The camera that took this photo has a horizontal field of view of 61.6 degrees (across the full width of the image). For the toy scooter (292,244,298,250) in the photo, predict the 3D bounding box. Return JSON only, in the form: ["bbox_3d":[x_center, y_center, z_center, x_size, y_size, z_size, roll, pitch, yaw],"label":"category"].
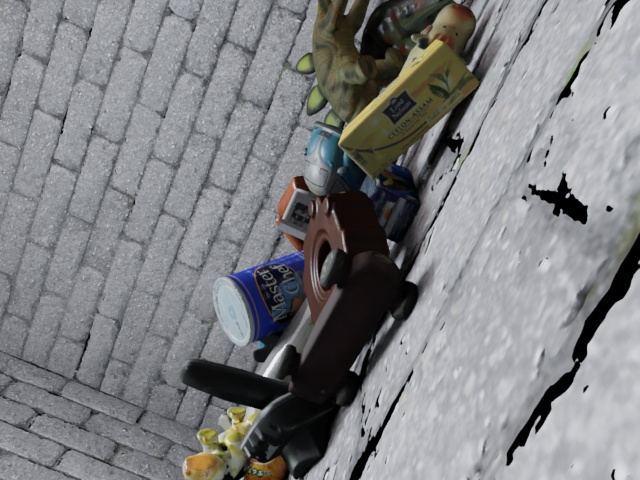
[{"bbox_3d":[0.001,0.007,1.096,0.184,0.135,0.075,-97,29,-86],"label":"toy scooter"}]

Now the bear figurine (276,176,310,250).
[{"bbox_3d":[-0.004,-0.001,0.942,0.132,0.120,0.196,-41,61,46],"label":"bear figurine"}]

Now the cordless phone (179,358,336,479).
[{"bbox_3d":[-0.085,0.203,0.640,0.146,0.184,0.089,117,171,-49],"label":"cordless phone"}]

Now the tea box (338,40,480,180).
[{"bbox_3d":[0.107,-0.164,0.671,0.169,0.068,0.098,-43,12,19],"label":"tea box"}]

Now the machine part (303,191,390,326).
[{"bbox_3d":[0.024,0.031,0.639,0.179,0.056,0.179,180,90,-72],"label":"machine part"}]

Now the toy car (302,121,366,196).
[{"bbox_3d":[0.027,-0.109,0.873,0.103,0.109,0.161,-47,-40,-7],"label":"toy car"}]

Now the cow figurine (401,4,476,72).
[{"bbox_3d":[0.163,-0.261,0.800,0.127,0.085,0.194,-61,1,-38],"label":"cow figurine"}]

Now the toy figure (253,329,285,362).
[{"bbox_3d":[-0.045,0.155,0.886,0.082,0.089,0.180,-61,-11,14],"label":"toy figure"}]

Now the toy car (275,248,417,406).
[{"bbox_3d":[0.021,0.092,0.544,0.053,0.089,0.202,-76,8,-56],"label":"toy car"}]

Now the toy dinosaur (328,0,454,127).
[{"bbox_3d":[0.138,-0.366,1.010,0.404,0.192,0.131,115,175,-53],"label":"toy dinosaur"}]

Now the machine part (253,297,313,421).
[{"bbox_3d":[-0.026,0.159,0.745,0.243,0.079,0.079,-58,3,0],"label":"machine part"}]

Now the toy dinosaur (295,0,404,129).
[{"bbox_3d":[0.055,-0.278,0.969,0.198,0.105,0.471,-36,65,55],"label":"toy dinosaur"}]

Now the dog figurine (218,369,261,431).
[{"bbox_3d":[-0.068,0.270,0.919,0.190,0.121,0.172,-15,-64,-63],"label":"dog figurine"}]

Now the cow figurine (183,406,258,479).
[{"bbox_3d":[-0.138,0.313,0.760,0.167,0.068,0.098,-20,-64,-67],"label":"cow figurine"}]

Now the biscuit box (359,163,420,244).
[{"bbox_3d":[0.092,-0.063,0.745,0.203,0.059,0.062,-76,10,-70],"label":"biscuit box"}]
